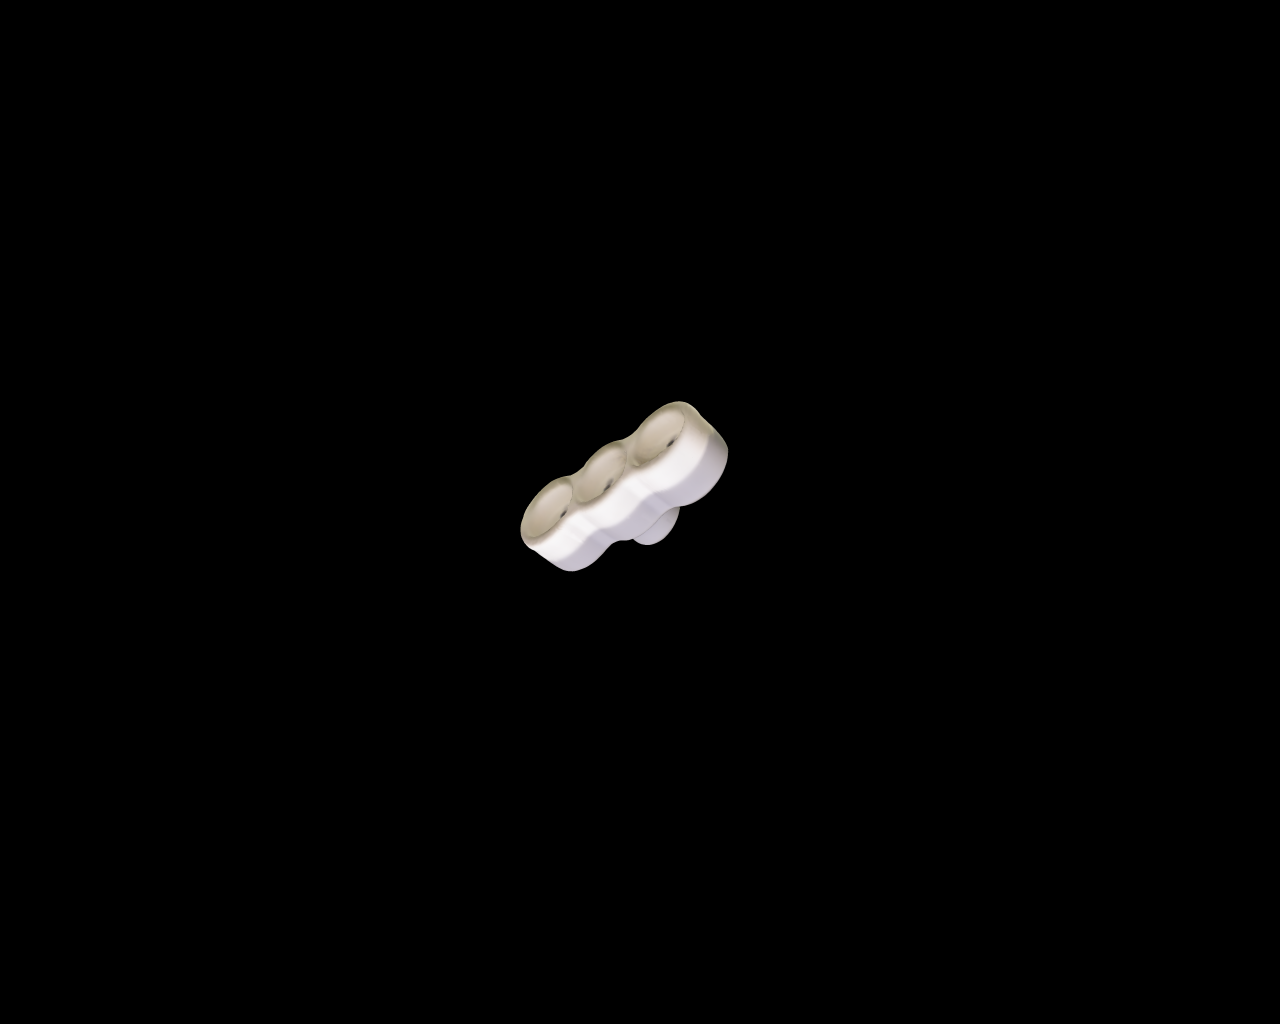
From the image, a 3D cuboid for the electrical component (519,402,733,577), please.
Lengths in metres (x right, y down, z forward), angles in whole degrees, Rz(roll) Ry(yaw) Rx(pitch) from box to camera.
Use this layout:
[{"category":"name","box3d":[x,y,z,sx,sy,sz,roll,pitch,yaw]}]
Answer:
[{"category":"electrical component","box3d":[0.001,-0.003,0.650,0.138,0.052,0.073,-32,-54,27]}]
